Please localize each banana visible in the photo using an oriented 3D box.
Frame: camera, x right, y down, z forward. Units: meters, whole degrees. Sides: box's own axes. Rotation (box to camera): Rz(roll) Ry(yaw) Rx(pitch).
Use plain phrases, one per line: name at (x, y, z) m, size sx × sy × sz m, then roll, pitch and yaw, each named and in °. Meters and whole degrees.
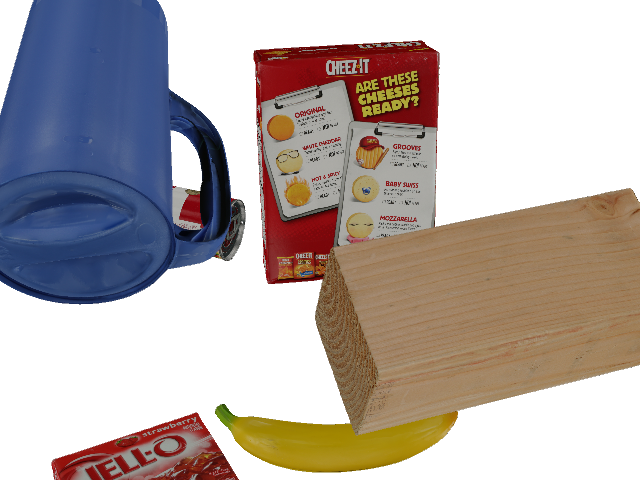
banana at (0.018, 0.151, 0.834) m, size 0.197 × 0.037 × 0.069 m, roll 3°, pitch 42°, yaw -10°

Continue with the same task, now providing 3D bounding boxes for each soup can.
soup can at (-0.141, -0.021, 1.158) m, size 0.102 × 0.068 × 0.068 m, roll 12°, pitch 3°, yaw 15°

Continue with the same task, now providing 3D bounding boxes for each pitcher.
pitcher at (-0.157, -0.082, 0.772) m, size 0.145 × 0.243 × 0.149 m, roll -20°, pitch -43°, yaw 18°

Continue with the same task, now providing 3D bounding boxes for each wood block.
wood block at (0.111, 0.044, 0.676) m, size 0.205 × 0.091 × 0.090 m, roll -11°, pitch -32°, yaw -15°

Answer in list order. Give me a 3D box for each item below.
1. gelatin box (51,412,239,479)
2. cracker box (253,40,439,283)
gelatin box at (-0.095, 0.136, 0.585) m, size 0.089 × 0.030 × 0.073 m, roll -15°, pitch 28°, yaw -20°
cracker box at (0.024, -0.073, 1.000) m, size 0.164 × 0.214 × 0.072 m, roll -4°, pitch 21°, yaw -7°
